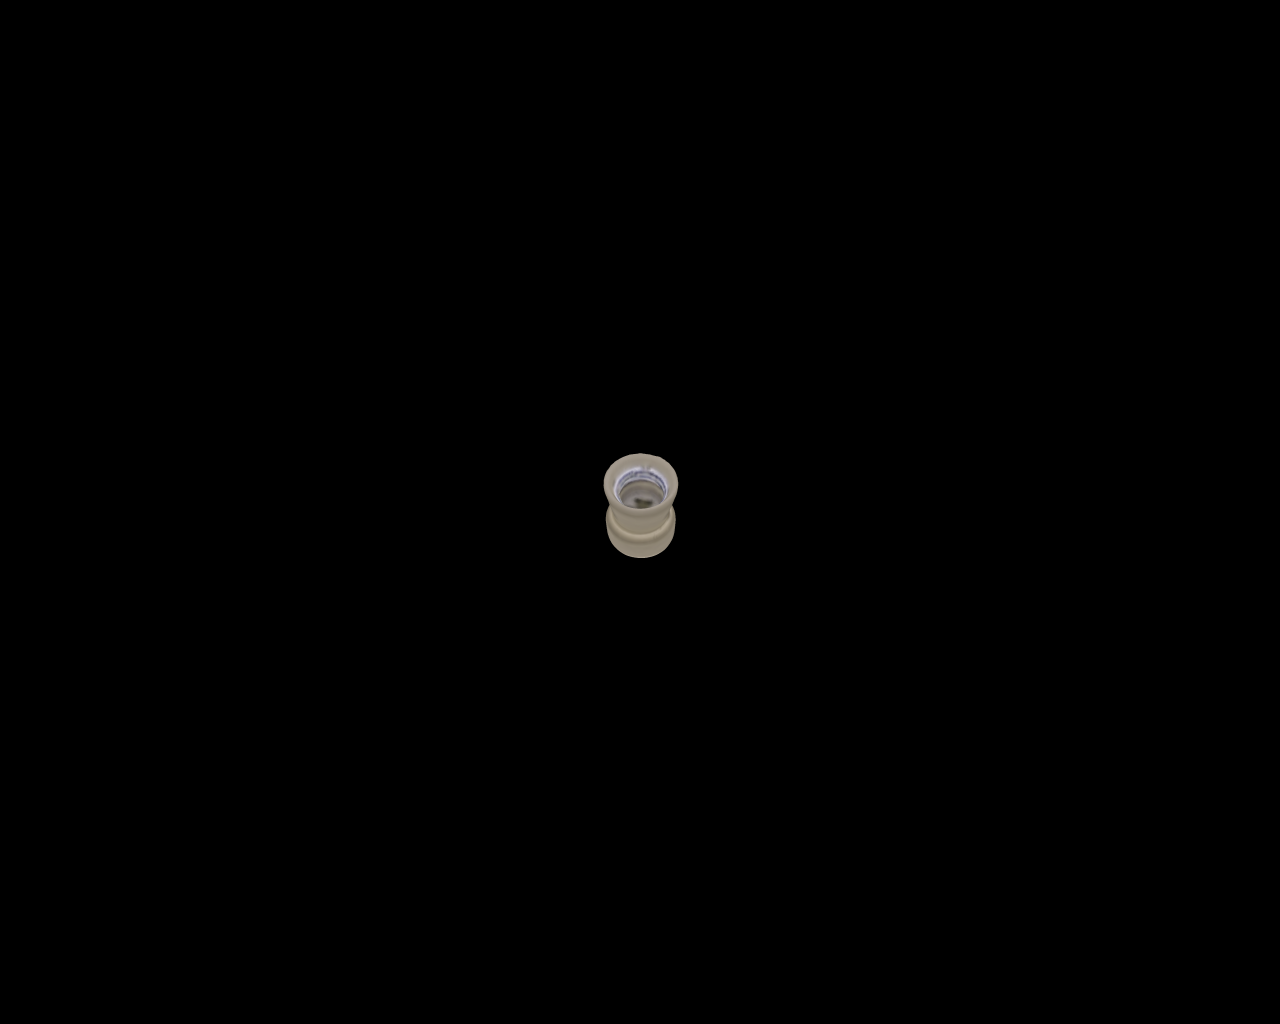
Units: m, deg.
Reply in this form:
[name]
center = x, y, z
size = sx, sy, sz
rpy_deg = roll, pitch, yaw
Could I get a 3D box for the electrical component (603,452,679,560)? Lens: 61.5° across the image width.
[electrical component]
center = 0.001, -0.003, 0.650
size = 0.045, 0.045, 0.055
rpy_deg = 0, -36, 0
